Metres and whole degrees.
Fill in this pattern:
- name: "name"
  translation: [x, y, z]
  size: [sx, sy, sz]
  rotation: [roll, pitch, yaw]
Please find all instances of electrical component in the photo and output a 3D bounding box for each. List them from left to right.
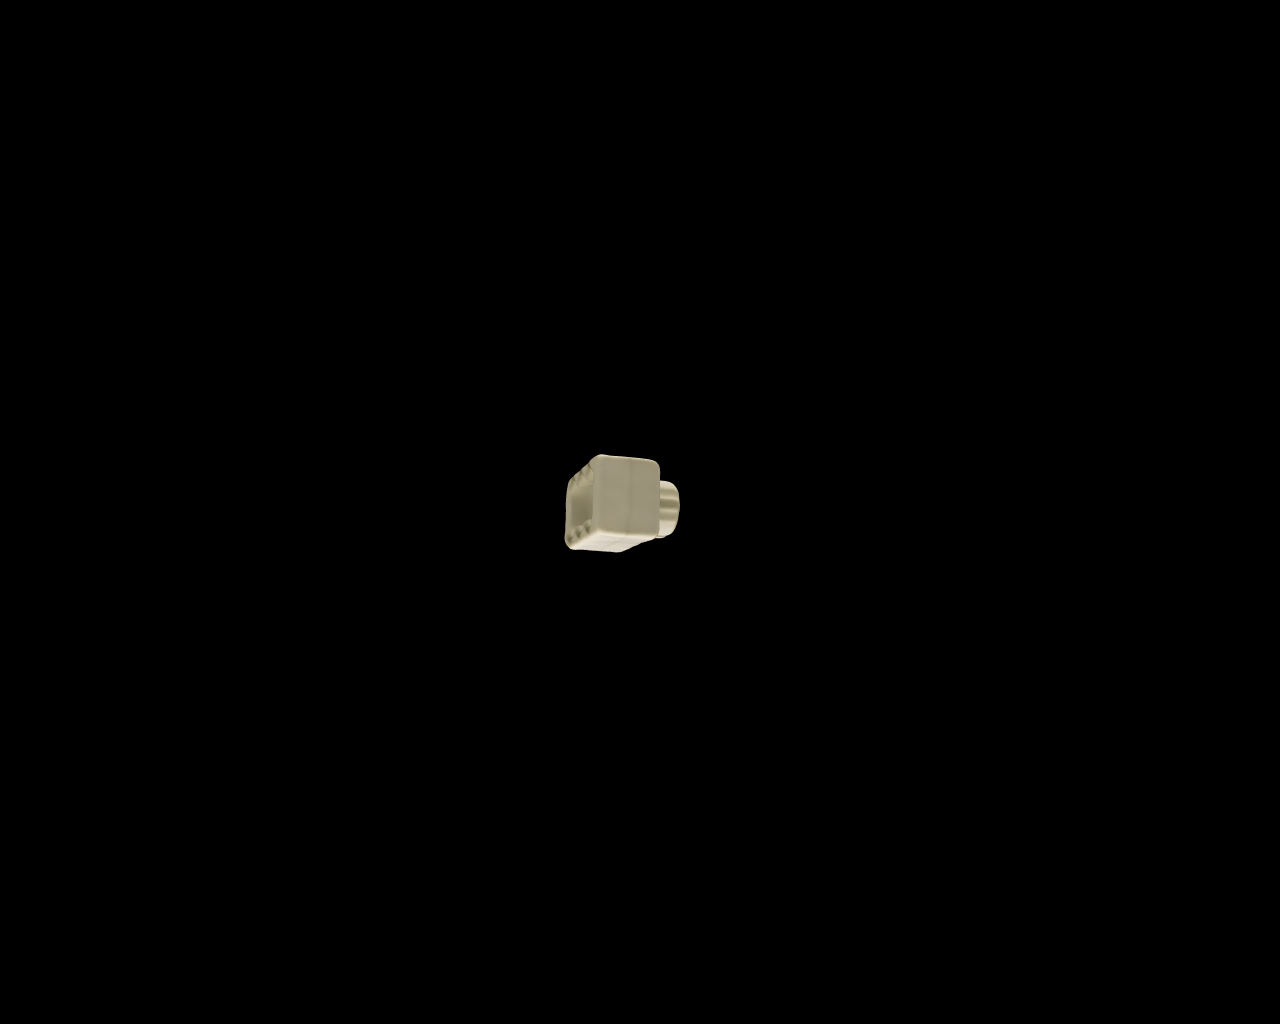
- name: "electrical component"
  translation: [0.001, -0.003, 0.650]
  size: [0.077, 0.047, 0.065]
  rotation: [4, -12, -19]
